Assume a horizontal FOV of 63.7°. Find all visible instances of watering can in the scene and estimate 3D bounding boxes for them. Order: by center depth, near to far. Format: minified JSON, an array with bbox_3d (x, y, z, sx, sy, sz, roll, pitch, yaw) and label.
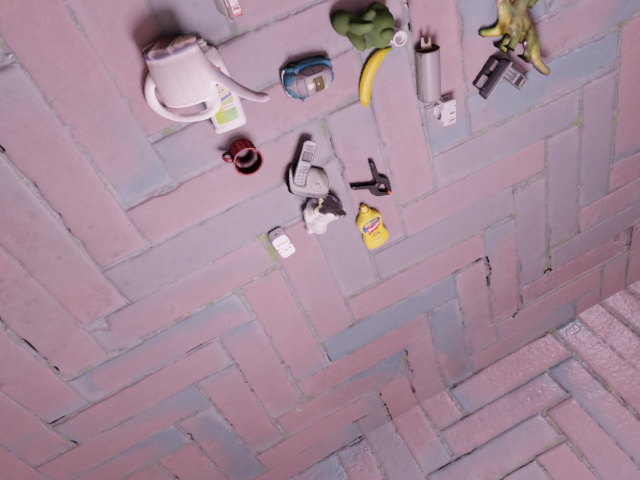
[{"bbox_3d":[-0.310,-0.414,1.307,0.347,0.106,0.220,-5,125,21],"label":"watering can"}]

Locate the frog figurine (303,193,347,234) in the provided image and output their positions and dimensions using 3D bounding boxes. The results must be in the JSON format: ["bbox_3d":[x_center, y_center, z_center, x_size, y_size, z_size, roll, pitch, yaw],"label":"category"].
[{"bbox_3d":[0.005,-0.090,1.780,0.138,0.124,0.157,-16,166,-26],"label":"frog figurine"}]

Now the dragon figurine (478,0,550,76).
[{"bbox_3d":[0.662,-0.709,1.652,0.408,0.124,0.240,14,108,-34],"label":"dragon figurine"}]
